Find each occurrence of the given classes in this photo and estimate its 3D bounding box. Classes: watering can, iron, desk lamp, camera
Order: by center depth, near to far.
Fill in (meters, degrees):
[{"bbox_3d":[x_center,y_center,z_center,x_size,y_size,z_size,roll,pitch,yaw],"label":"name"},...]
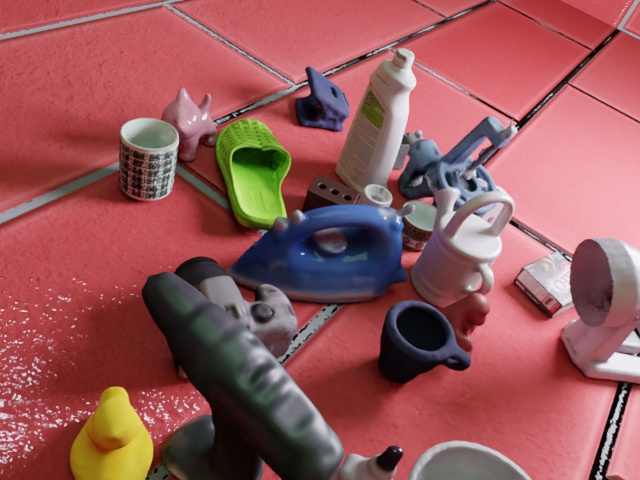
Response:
[{"bbox_3d":[-0.114,0.078,0.694,0.143,0.101,0.136,-8,49,-29],"label":"camera"},{"bbox_3d":[0.007,0.003,0.791,0.259,0.141,0.118,-1,46,-23],"label":"iron"},{"bbox_3d":[0.434,0.096,0.813,0.203,0.213,0.118,9,43,-13],"label":"desk lamp"},{"bbox_3d":[0.208,-0.002,0.839,0.101,0.194,0.172,-19,55,-36],"label":"watering can"}]

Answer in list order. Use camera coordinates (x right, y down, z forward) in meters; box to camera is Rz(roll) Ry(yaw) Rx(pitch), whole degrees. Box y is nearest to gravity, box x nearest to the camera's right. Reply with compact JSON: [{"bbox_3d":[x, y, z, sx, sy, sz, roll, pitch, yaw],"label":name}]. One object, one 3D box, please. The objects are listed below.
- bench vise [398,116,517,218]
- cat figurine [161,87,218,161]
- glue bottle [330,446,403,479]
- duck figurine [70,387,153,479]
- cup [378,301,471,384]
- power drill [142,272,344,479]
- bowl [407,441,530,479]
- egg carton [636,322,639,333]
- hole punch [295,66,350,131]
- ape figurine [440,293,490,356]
[{"bbox_3d":[0.222,-0.129,0.958,0.207,0.220,0.122,36,44,16],"label":"bench vise"},{"bbox_3d":[-0.212,-0.195,0.926,0.067,0.118,0.128,27,42,7],"label":"cat figurine"},{"bbox_3d":[0.041,0.235,0.538,0.078,0.173,0.037,29,42,9],"label":"glue bottle"},{"bbox_3d":[-0.199,0.193,0.551,0.078,0.086,0.104,2,45,-20],"label":"duck figurine"},{"bbox_3d":[0.124,0.145,0.726,0.117,0.095,0.092,29,42,9],"label":"cup"},{"bbox_3d":[-0.090,0.161,0.536,0.229,0.208,0.076,36,44,16],"label":"power drill"},{"bbox_3d":[0.154,0.301,0.589,0.167,0.075,0.167,12,43,-11],"label":"bowl"},{"bbox_3d":[0.541,0.091,0.970,0.107,0.069,0.150,-20,56,-37],"label":"egg carton"},{"bbox_3d":[0.011,-0.280,1.126,0.101,0.091,0.108,5,44,-18],"label":"hole punch"},{"bbox_3d":[0.203,0.111,0.795,0.076,0.092,0.078,42,46,22],"label":"ape figurine"}]
